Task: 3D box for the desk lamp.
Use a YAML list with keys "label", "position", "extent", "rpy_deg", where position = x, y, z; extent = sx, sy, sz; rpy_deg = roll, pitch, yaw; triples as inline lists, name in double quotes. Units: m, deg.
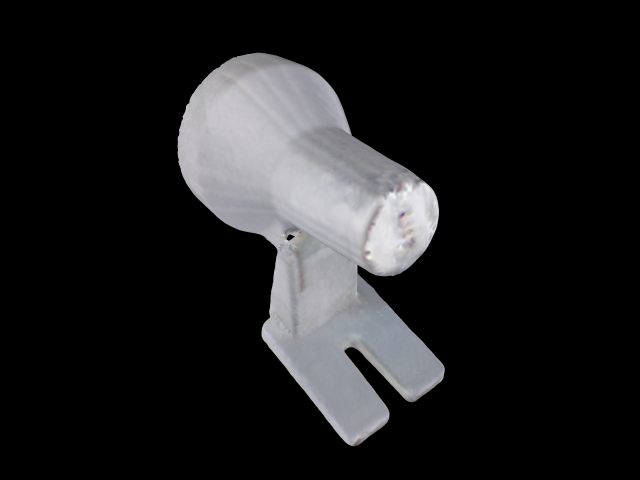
- label: "desk lamp"
  position: [0.004, 0.001, 0.400]
  extent: [0.118, 0.214, 0.202]
  rpy_deg: [-31, 58, -22]
